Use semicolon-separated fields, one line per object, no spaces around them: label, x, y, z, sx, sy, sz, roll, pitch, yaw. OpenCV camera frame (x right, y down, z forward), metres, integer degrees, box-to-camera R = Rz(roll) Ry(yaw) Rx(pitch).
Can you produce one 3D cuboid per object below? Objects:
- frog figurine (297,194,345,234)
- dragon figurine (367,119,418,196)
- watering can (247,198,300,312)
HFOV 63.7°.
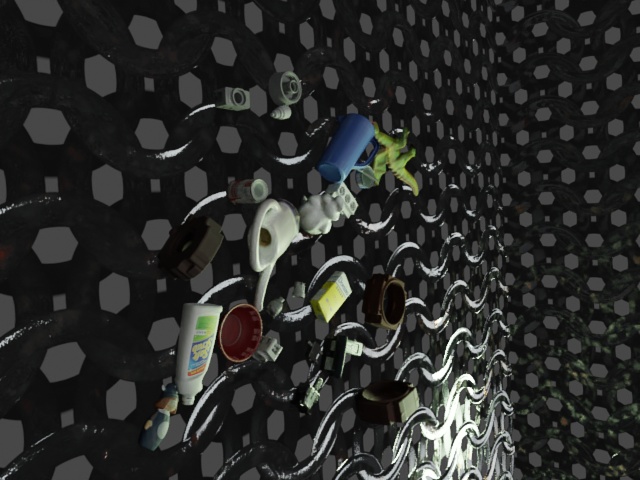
frog figurine;0.005;-0.084;1.667;0.124;0.159;0.136;-32;114;-45
dragon figurine;0.279;-0.310;2.091;0.246;0.122;0.404;-34;114;-27
watering can;-0.147;0.023;1.518;0.229;0.104;0.340;-50;150;-54
